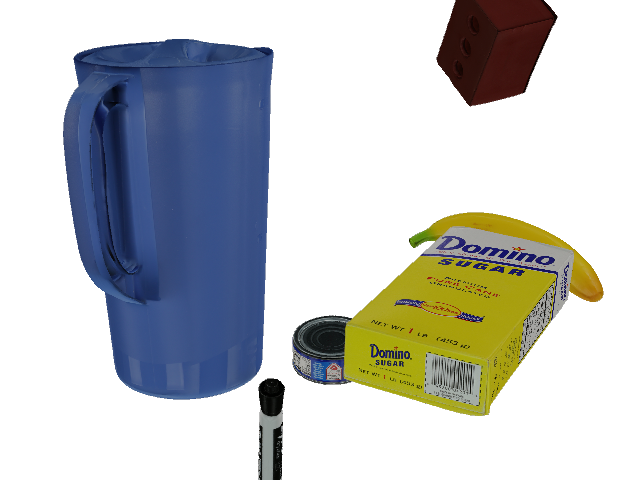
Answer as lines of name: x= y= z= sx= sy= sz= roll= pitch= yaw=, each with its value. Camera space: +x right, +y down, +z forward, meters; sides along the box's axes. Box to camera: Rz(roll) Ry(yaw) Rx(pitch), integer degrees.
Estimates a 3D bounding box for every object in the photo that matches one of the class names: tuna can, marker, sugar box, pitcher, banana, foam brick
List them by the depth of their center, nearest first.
sugar box: x=0.094 y=0.044 z=0.690 sx=0.093 sy=0.048 sz=0.176 roll=13 pitch=29 yaw=24
pitcher: x=-0.102 y=-0.014 z=0.741 sx=0.149 sy=0.243 sz=0.145 roll=-6 pitch=18 yaw=-17
foam brick: x=0.124 y=-0.144 z=0.766 sx=0.051 sy=0.053 sz=0.078 roll=-18 pitch=-31 yaw=-22
marker: x=-0.037 y=0.147 z=0.799 sx=0.020 sy=0.121 sz=0.020 roll=2 pitch=40 yaw=-2
banana: x=0.190 y=0.009 z=1.050 sx=0.198 sy=0.069 sz=0.037 roll=16 pitch=-30 yaw=27
tuna can: x=0.012 y=0.115 z=1.133 sx=0.086 sy=0.034 sz=0.086 roll=-1 pitch=28 yaw=0
